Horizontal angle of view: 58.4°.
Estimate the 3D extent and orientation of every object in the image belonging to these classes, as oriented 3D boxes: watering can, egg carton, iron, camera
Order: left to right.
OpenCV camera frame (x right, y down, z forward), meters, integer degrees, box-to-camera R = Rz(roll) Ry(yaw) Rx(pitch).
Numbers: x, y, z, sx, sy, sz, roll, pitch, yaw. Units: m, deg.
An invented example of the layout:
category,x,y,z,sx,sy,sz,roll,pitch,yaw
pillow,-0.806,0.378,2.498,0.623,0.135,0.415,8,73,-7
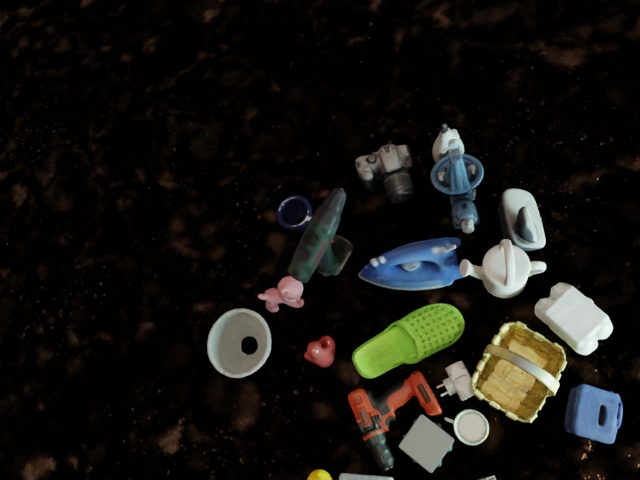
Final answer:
category,x,y,z,sx,sy,sz,roll,pitch,yaw
camera,0.171,-0.161,1.435,0.143,0.101,0.137,-18,69,9
iron,0.204,0.051,1.337,0.258,0.142,0.118,-10,70,12
watering can,0.398,0.063,1.252,0.172,0.194,0.101,-25,68,7
egg carton,0.550,0.169,1.244,0.107,0.069,0.150,-45,67,-2

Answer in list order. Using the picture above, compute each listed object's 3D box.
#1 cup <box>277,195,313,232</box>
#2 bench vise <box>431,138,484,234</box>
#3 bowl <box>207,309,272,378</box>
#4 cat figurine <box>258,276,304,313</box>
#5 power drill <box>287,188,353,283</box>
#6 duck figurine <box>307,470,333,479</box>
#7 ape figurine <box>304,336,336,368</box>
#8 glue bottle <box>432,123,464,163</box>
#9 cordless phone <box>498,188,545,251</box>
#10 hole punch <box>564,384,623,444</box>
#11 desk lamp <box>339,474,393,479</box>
category,x,y,z,sx,sy,sz,roll,pitch,yaw
cup,-0.042,-0.054,1.463,0.117,0.095,0.092,18,78,20
bench vise,0.332,-0.131,1.317,0.121,0.220,0.207,-28,68,5
bowl,-0.188,0.258,1.414,0.167,0.075,0.167,-4,72,14
cat figurine,-0.090,0.128,1.405,0.127,0.118,0.067,-14,70,11
power drill,0.013,0.005,1.367,0.075,0.209,0.230,27,82,22
duck figurine,-0.009,0.564,1.262,0.077,0.086,0.104,1,73,16
ape figurine,-0.004,0.262,1.353,0.077,0.092,0.076,-20,69,8
glue bottle,0.306,-0.238,1.383,0.078,0.173,0.037,-24,68,7
cordless phone,0.453,-0.060,1.281,0.094,0.185,0.147,-14,70,11
hole punch,0.562,0.354,1.171,0.101,0.091,0.109,10,76,18
desk lamp,0.114,0.548,1.165,0.202,0.214,0.118,-2,72,15
